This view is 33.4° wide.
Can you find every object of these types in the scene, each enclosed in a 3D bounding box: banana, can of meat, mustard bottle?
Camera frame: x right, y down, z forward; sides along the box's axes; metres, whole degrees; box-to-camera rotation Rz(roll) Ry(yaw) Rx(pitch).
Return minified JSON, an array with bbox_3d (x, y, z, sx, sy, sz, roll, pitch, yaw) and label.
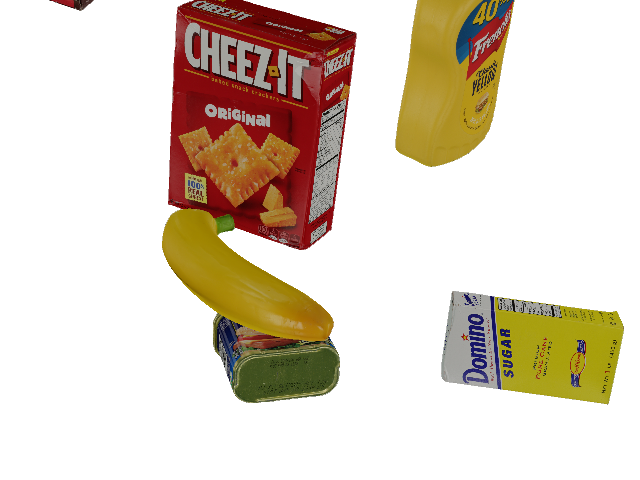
[{"bbox_3d":[-0.059,0.015,0.681,0.069,0.037,0.198,-9,25,-21],"label":"banana"},{"bbox_3d":[-0.040,0.100,0.965,0.102,0.057,0.084,-5,28,-15],"label":"can of meat"},{"bbox_3d":[0.099,-0.150,0.743,0.058,0.192,0.096,30,47,26],"label":"mustard bottle"}]

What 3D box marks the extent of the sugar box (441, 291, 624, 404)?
[{"bbox_3d":[0.219,0.112,1.117,0.176,0.093,0.048,6,21,3],"label":"sugar box"}]

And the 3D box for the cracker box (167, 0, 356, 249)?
[{"bbox_3d":[-0.063,-0.114,1.041,0.164,0.214,0.072,20,33,21],"label":"cracker box"}]

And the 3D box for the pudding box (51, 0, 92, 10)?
[{"bbox_3d":[-0.195,-0.223,0.804,0.090,0.039,0.113,19,38,6],"label":"pudding box"}]
